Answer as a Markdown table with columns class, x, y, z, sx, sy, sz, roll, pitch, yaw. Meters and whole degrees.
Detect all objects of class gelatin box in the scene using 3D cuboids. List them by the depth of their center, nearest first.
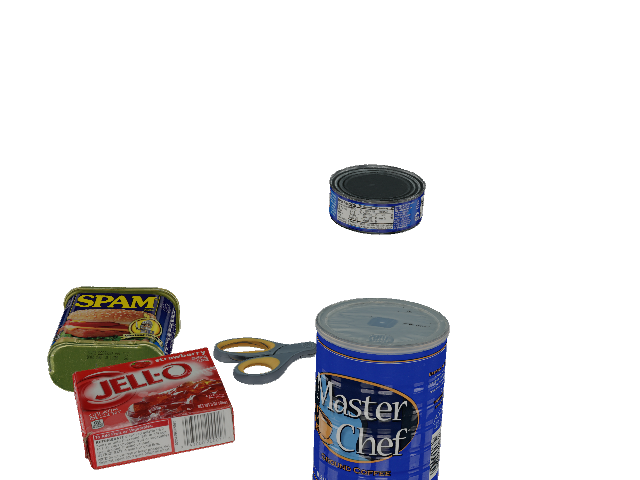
| class | x | y | z | sx | sy | sz | roll | pitch | yaw |
| --- | --- | --- | --- | --- | --- | --- | --- | --- | --- |
| gelatin box | -0.104 | 0.101 | 0.656 | 0.089 | 0.030 | 0.073 | -9 | 25 | -15 |

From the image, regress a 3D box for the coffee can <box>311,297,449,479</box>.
| class | x | y | z | sx | sy | sz | roll | pitch | yaw |
| --- | --- | --- | --- | --- | --- | --- | --- | --- | --- |
| coffee can | 0.046 | 0.128 | 0.837 | 0.103 | 0.140 | 0.103 | 1 | 17 | -1 |

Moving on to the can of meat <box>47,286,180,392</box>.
| class | x | y | z | sx | sy | sz | roll | pitch | yaw |
| --- | --- | --- | --- | --- | --- | --- | --- | --- | --- |
| can of meat | -0.175 | 0.085 | 0.906 | 0.102 | 0.057 | 0.084 | 1 | 29 | 0 |

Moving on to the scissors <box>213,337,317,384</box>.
| class | x | y | z | sx | sy | sz | roll | pitch | yaw |
| --- | --- | --- | --- | --- | --- | --- | --- | --- | --- |
| scissors | -0.020 | 0.134 | 1.212 | 0.201 | 0.016 | 0.096 | 1 | 24 | -9 |

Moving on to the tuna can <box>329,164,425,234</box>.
| class | x | y | z | sx | sy | sz | roll | pitch | yaw |
| --- | --- | --- | --- | --- | --- | --- | --- | --- | --- |
| tuna can | 0.050 | -0.037 | 0.954 | 0.086 | 0.034 | 0.086 | 1 | 25 | -1 |
